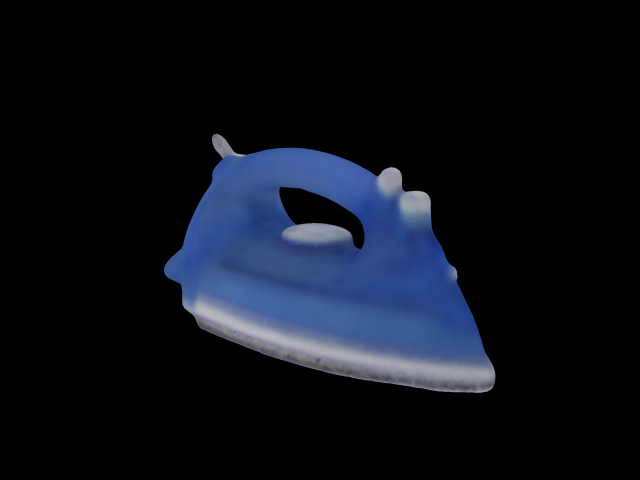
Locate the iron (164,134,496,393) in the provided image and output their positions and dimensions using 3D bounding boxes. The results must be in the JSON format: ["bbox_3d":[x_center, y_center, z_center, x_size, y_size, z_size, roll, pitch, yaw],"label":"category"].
[{"bbox_3d":[0.004,0.001,0.400,0.257,0.141,0.119,11,17,38],"label":"iron"}]
